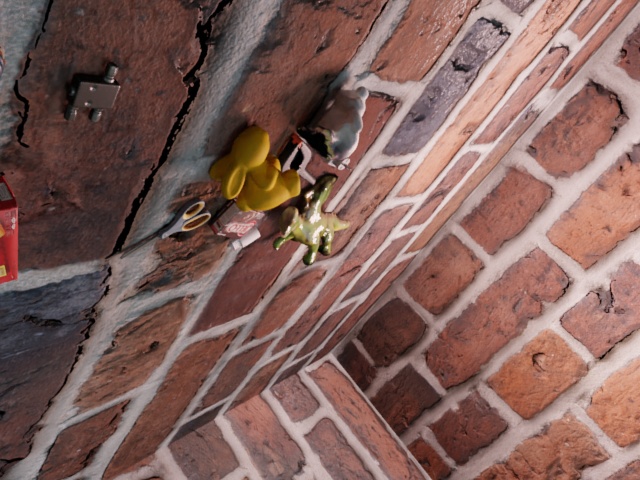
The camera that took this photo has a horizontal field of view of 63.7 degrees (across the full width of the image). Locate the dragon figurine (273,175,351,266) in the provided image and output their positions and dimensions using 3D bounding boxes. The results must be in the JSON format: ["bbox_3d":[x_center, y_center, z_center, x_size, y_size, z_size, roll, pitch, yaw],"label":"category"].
[{"bbox_3d":[0.004,-0.072,1.434,0.416,0.123,0.237,-31,151,-50],"label":"dragon figurine"}]

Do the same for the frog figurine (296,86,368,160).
[{"bbox_3d":[0.050,-0.253,1.113,0.161,0.122,0.137,-44,-166,-20],"label":"frog figurine"}]
